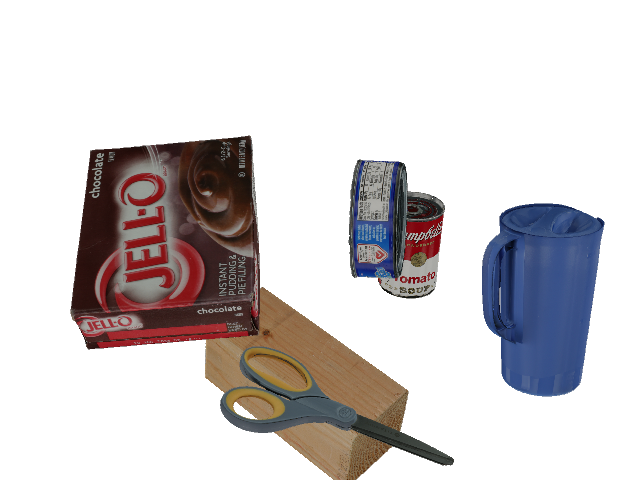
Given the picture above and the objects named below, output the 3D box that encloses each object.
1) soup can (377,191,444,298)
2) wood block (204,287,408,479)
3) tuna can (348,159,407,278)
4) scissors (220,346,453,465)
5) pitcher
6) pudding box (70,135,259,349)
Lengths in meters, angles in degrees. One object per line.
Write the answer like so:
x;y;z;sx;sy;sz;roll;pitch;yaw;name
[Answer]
0.101;0.005;1.198;0.068;0.102;0.068;2;29;-1;soup can
-0.018;0.152;1.131;0.206;0.090;0.090;34;49;27;wood block
0.043;-0.015;0.769;0.034;0.086;0.086;3;0;9;tuna can
0.002;0.153;0.881;0.202;0.016;0.096;32;46;25;scissors
0.291;0.082;1.416;0.149;0.243;0.145;4;21;12;pitcher
-0.078;-0.001;0.557;0.090;0.113;0.039;-5;-41;1;pudding box
